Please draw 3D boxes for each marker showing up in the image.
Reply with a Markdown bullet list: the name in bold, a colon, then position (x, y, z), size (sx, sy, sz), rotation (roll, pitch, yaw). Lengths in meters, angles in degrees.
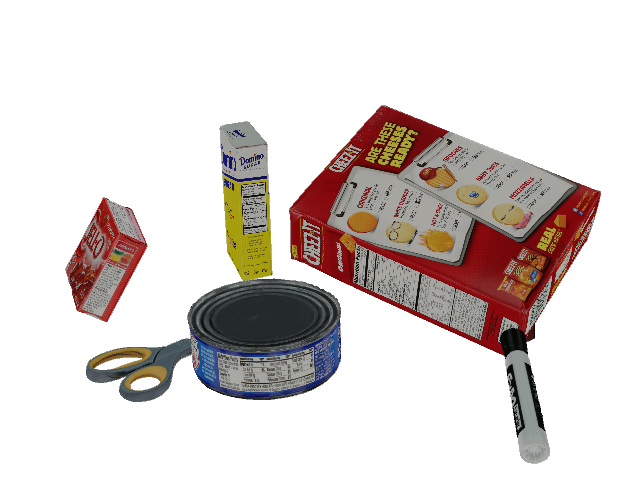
- **marker**: position (0.137, 0.100, 0.721), size (0.020, 0.020, 0.121), rotation (0, 34, 2)

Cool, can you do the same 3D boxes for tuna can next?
- **tuna can**: position (-0.031, 0.054, 0.600), size (0.086, 0.034, 0.086), rotation (-2, 23, 1)

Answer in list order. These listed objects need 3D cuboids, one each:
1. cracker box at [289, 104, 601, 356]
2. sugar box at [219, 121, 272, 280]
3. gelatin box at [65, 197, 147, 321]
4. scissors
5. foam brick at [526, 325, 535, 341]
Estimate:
- **cracker box**: position (0.105, -0.012, 0.907), size (0.214, 0.072, 0.164), rotation (24, 49, 20)
- **sugar box**: position (-0.093, -0.049, 1.319), size (0.048, 0.176, 0.093), rotation (-11, 26, -15)
- **gelatin box**: position (-0.177, 0.014, 0.871), size (0.030, 0.073, 0.089), rotation (25, 12, -27)
- **scissors**: position (-0.141, 0.123, 1.110), size (0.201, 0.016, 0.096), rotation (-11, 30, -27)
- **foam brick**: position (0.183, 0.063, 1.073), size (0.053, 0.078, 0.051), rotation (12, 18, 40)
